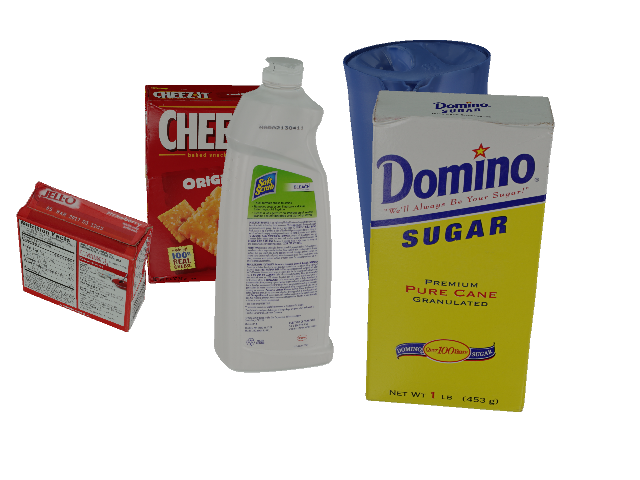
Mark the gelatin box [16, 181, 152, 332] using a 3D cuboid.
[{"bbox_3d":[-0.142,0.011,0.644,0.073,0.030,0.089,21,-36,2],"label":"gelatin box"}]

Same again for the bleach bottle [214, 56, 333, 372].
[{"bbox_3d":[-0.031,-0.020,0.859,0.102,0.251,0.068,-3,21,-23],"label":"bleach bottle"}]

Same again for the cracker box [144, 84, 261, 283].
[{"bbox_3d":[-0.112,-0.061,1.188,0.164,0.214,0.072,-1,24,-11],"label":"cracker box"}]

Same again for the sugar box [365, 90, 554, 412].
[{"bbox_3d":[0.073,0.009,0.586,0.093,0.176,0.048,3,29,7],"label":"sugar box"}]

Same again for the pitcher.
[{"bbox_3d":[0.098,-0.067,1.021,0.149,0.243,0.145,-16,27,-26],"label":"pitcher"}]
